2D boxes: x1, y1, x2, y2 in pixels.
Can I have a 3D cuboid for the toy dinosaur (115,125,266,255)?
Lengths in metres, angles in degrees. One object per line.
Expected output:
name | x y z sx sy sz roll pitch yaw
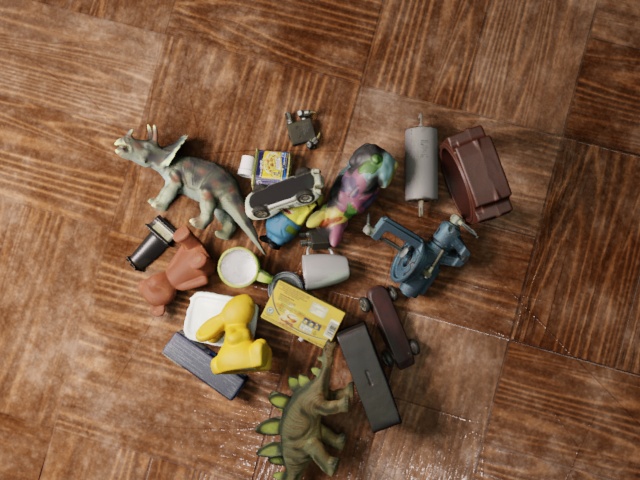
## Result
toy dinosaur | -0.275 -0.126 1.260 0.405 0.131 0.192 24 89 -3

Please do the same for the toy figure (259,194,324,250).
toy figure | -0.066 -0.060 1.264 0.082 0.089 0.180 36 98 4

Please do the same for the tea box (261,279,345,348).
tea box | -0.037 0.168 1.222 0.170 0.068 0.098 28 88 4

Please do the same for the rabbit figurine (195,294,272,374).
rabbit figurine | -0.185 0.208 1.194 0.162 0.121 0.173 -6 74 11

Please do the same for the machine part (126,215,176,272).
machine part | -0.407 0.012 1.295 0.084 0.039 0.139 39 88 -6

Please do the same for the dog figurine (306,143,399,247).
dog figurine | 0.066 -0.094 1.207 0.108 0.191 0.219 37 67 -4

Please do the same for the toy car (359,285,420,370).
toy car | 0.163 0.202 1.257 0.089 0.053 0.202 -22 88 -18

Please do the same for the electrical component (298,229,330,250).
electrical component | -0.003 -0.004 1.269 0.094 0.063 0.021 -3 127 -6

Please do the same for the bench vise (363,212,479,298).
bench vise | 0.213 0.011 1.214 0.240 0.129 0.223 29 114 -15

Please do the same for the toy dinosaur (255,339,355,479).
toy dinosaur | -0.041 0.439 1.209 0.199 0.105 0.470 14 100 13

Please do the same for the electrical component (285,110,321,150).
electrical component | -0.039 -0.264 1.286 0.078 0.045 0.102 -10 88 0

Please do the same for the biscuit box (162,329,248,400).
biscuit box | -0.268 0.294 1.267 0.203 0.059 0.063 35 88 3

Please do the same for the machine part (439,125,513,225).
machine part | 0.337 -0.137 1.189 0.087 0.201 0.201 -18 88 4

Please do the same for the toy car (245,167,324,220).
toy car | -0.080 -0.101 1.198 0.202 0.056 0.073 -17 59 23

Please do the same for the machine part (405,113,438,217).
machine part | 0.237 -0.175 1.255 0.079 0.079 0.243 1 89 2

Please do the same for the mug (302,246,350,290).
mug | 0.013 0.061 1.262 0.107 0.080 0.109 -4 62 -6

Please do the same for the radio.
radio | 0.109 0.301 1.216 0.073 0.131 0.229 -20 88 2

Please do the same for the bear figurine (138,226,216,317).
bear figurine | -0.345 0.078 1.248 0.196 0.131 0.120 -32 66 -4
